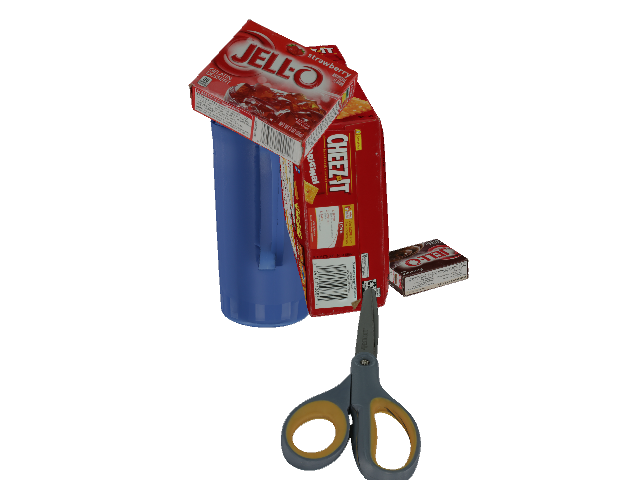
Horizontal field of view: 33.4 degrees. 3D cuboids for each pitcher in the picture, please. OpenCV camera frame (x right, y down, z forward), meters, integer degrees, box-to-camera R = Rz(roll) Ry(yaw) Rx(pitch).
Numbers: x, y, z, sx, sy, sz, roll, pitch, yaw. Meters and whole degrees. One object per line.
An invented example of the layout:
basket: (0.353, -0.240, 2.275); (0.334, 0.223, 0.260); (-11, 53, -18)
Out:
pitcher: (-0.062, -0.024, 1.241); (0.145, 0.243, 0.148); (13, 19, 38)

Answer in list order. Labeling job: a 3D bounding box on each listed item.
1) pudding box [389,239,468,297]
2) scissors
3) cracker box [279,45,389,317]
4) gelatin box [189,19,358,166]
pudding box: (0.150, 0.040, 1.588); (0.113, 0.039, 0.090); (-17, 25, -20)
scissors: (0.012, 0.093, 0.721); (0.096, 0.016, 0.202); (-4, 32, -10)
cracker box: (0.005, -0.059, 0.907); (0.072, 0.164, 0.214); (-6, 26, -5)
gelatin box: (-0.031, -0.101, 0.714); (0.089, 0.073, 0.030); (29, -32, 13)
